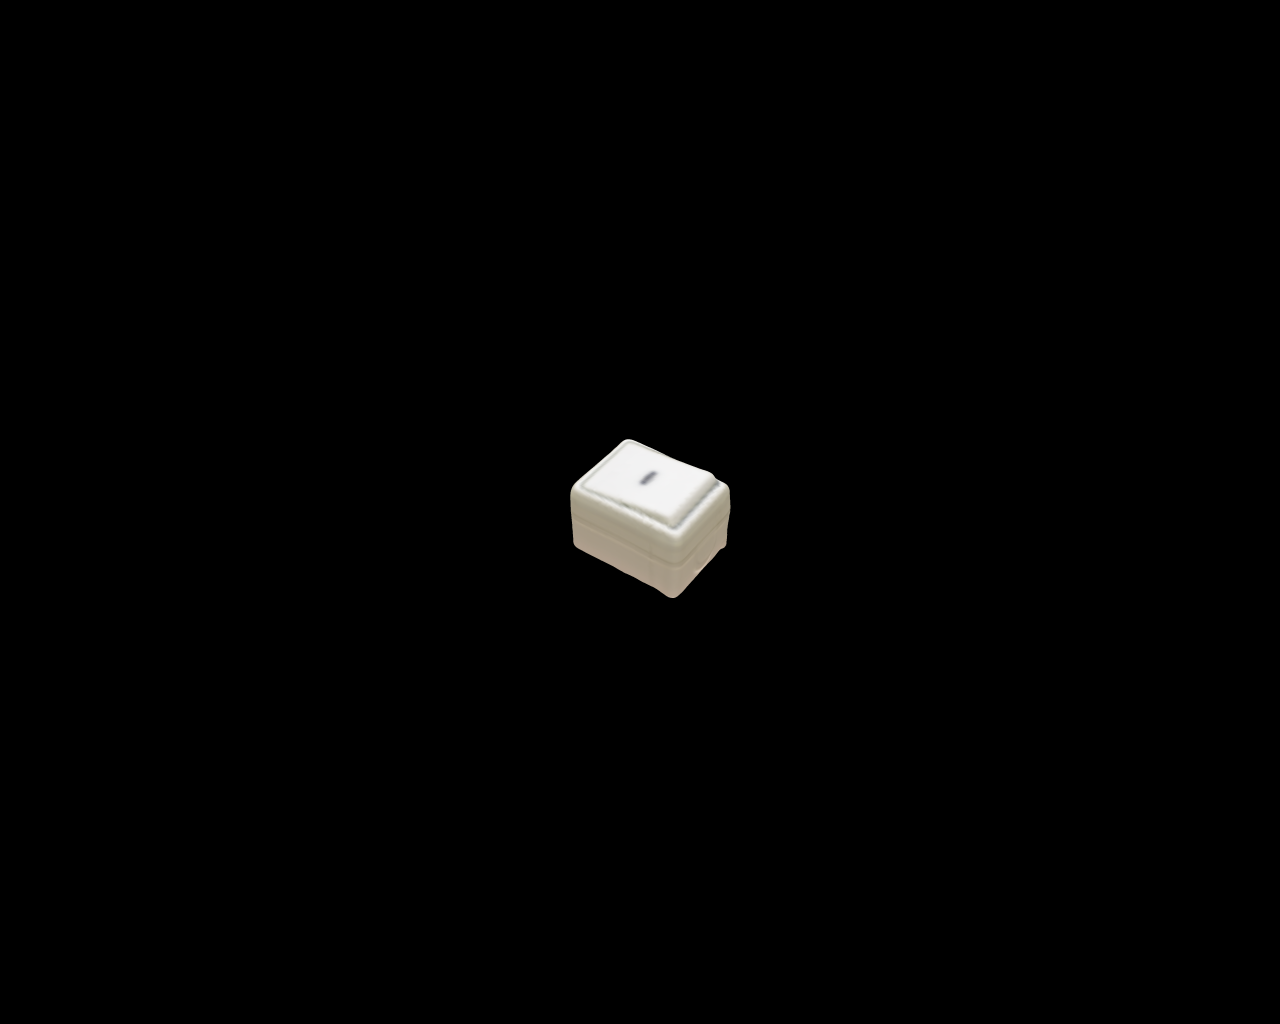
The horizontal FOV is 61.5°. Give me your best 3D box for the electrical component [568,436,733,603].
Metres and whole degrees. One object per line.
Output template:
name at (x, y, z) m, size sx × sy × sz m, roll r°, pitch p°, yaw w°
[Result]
electrical component at (0.001, -0.003, 0.650) m, size 0.096 × 0.061 × 0.062 m, roll 27°, pitch 50°, yaw 25°
